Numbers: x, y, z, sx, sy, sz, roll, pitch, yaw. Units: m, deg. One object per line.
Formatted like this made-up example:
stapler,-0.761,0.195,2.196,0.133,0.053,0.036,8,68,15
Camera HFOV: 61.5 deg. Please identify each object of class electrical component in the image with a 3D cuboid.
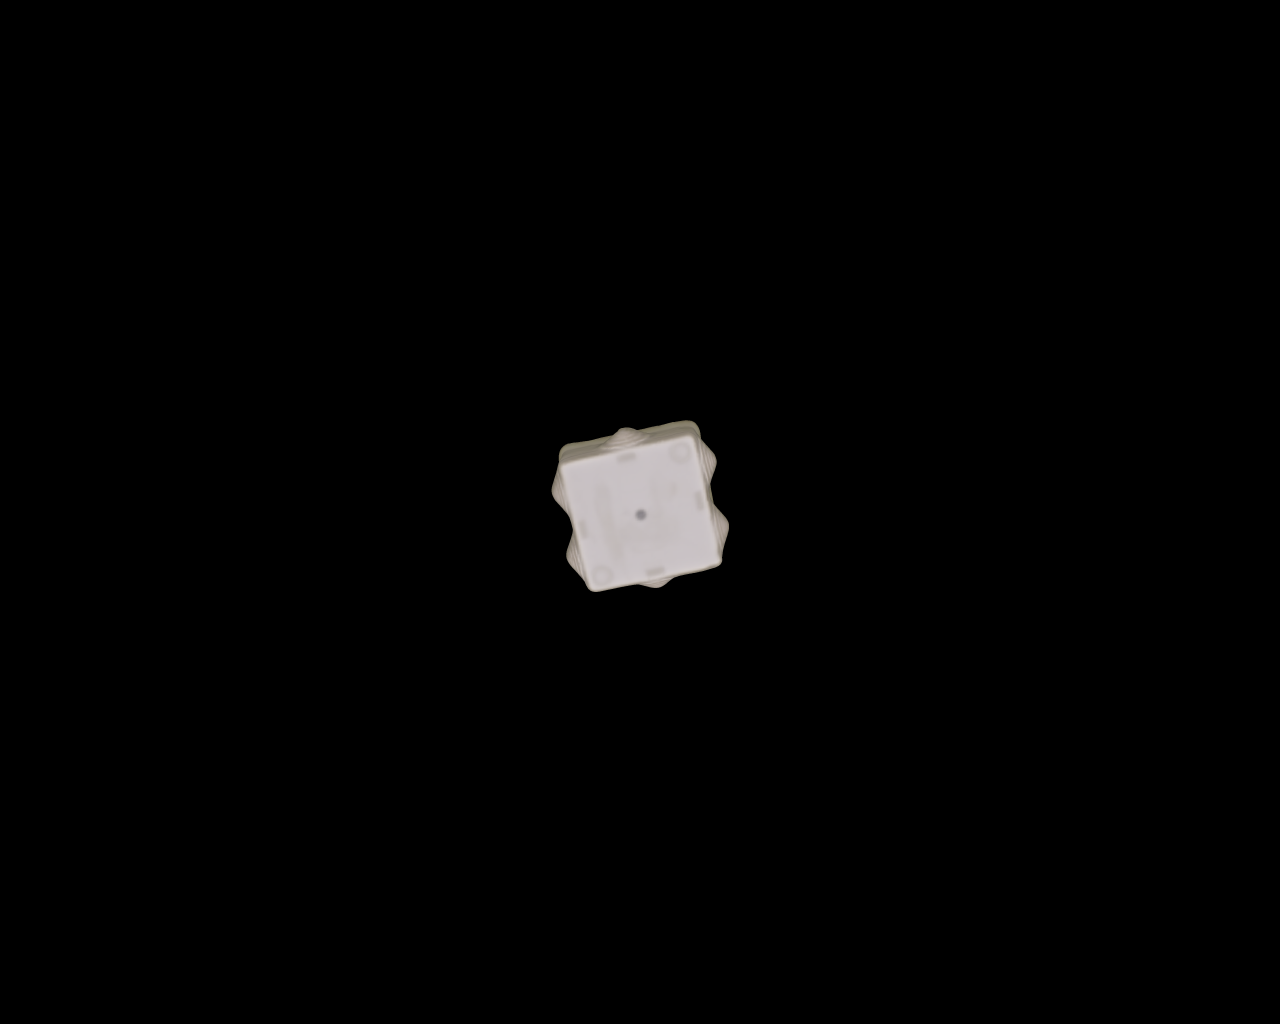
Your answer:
electrical component,0.001,-0.003,0.650,0.100,0.099,0.048,-11,11,2
